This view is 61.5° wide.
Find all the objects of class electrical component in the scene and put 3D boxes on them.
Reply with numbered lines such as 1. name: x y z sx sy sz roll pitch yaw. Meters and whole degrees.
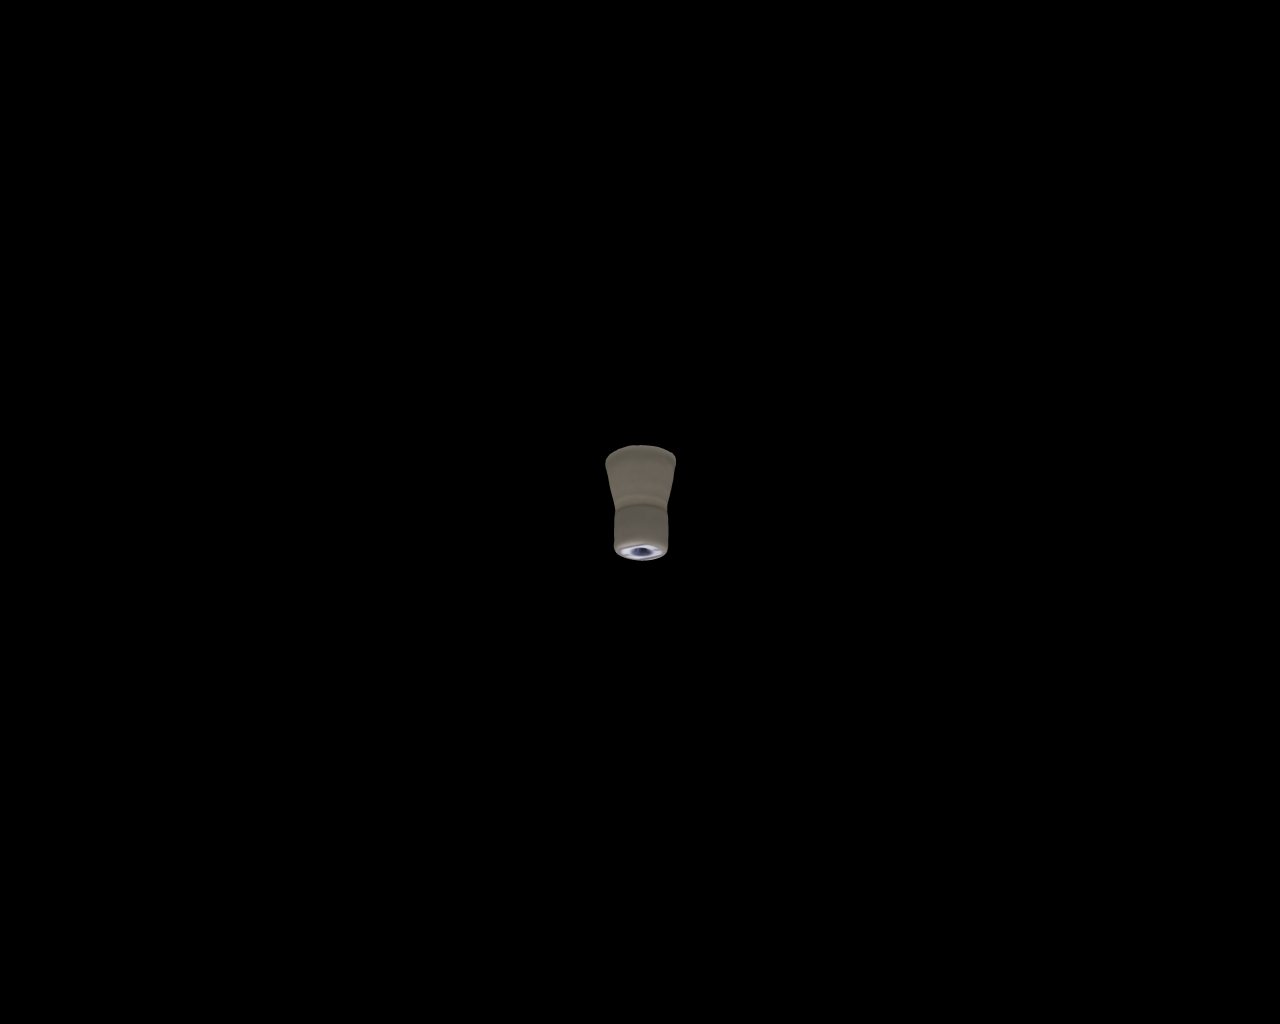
1. electrical component: 0.001 -0.003 0.650 0.044 0.065 0.044 0 -24 0
